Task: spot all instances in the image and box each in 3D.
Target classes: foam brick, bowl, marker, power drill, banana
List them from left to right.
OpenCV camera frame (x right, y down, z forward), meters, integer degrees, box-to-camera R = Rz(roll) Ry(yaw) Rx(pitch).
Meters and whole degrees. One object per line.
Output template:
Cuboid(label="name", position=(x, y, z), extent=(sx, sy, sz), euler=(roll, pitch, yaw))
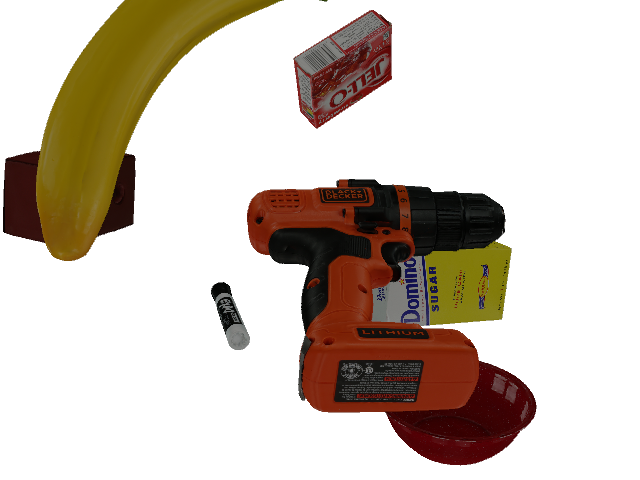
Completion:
Cuboid(label="foam brick", position=(-0.170, -0.032, 0.727), extent=(0.051, 0.053, 0.078), euler=(13, 18, 25))
Cuboid(label="banana", position=(-0.076, -0.079, 0.491), extent=(0.070, 0.197, 0.037), euler=(31, -24, 19))
Cuboid(label="marker", position=(-0.082, 0.065, 0.952), extent=(0.020, 0.020, 0.121), euler=(0, 18, -13))
Cuboid(label="power drill", position=(0.048, 0.028, 0.700), extent=(0.184, 0.057, 0.187), euler=(-2, 36, -6))
Cuboid(label="bowl", position=(0.135, 0.180, 1.085), extent=(0.162, 0.055, 0.162), euler=(2, 24, -1))

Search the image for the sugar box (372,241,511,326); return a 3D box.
Cuboid(label="sugar box", position=(0.140, 0.050, 1.246), extent=(0.175, 0.093, 0.048), euler=(-3, 14, -34))

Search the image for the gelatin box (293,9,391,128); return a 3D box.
Cuboid(label="gelatin box", position=(0.022, -0.148, 0.927), extent=(0.089, 0.030, 0.073), euler=(-34, -26, -15))
